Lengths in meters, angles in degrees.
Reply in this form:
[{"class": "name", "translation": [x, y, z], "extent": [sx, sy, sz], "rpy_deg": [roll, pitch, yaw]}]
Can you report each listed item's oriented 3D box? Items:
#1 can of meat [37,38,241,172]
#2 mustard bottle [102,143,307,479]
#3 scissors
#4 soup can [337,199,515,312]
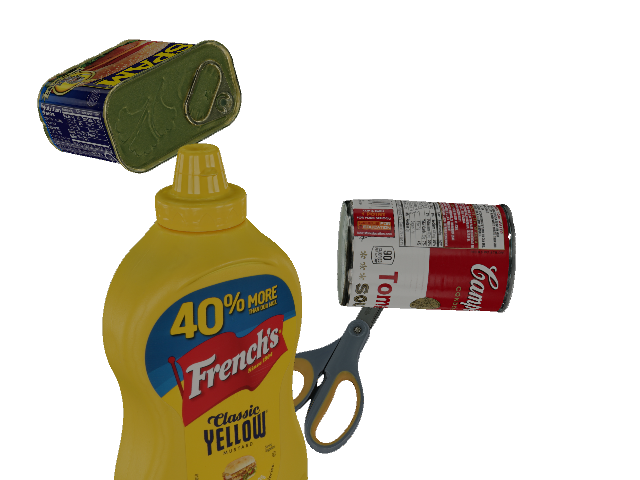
[{"class": "can of meat", "translation": [-0.116, -0.089, 0.676], "extent": [0.084, 0.057, 0.101], "rpy_deg": [14, 38, 43]}, {"class": "mustard bottle", "translation": [-0.053, 0.050, 0.498], "extent": [0.096, 0.192, 0.058], "rpy_deg": [-12, 21, -32]}, {"class": "scissors", "translation": [0.010, 0.079, 0.881], "extent": [0.096, 0.201, 0.016], "rpy_deg": [10, -33, 9]}, {"class": "soup can", "translation": [0.064, 0.009, 0.663], "extent": [0.102, 0.068, 0.068], "rpy_deg": [2, 0, -3]}]
